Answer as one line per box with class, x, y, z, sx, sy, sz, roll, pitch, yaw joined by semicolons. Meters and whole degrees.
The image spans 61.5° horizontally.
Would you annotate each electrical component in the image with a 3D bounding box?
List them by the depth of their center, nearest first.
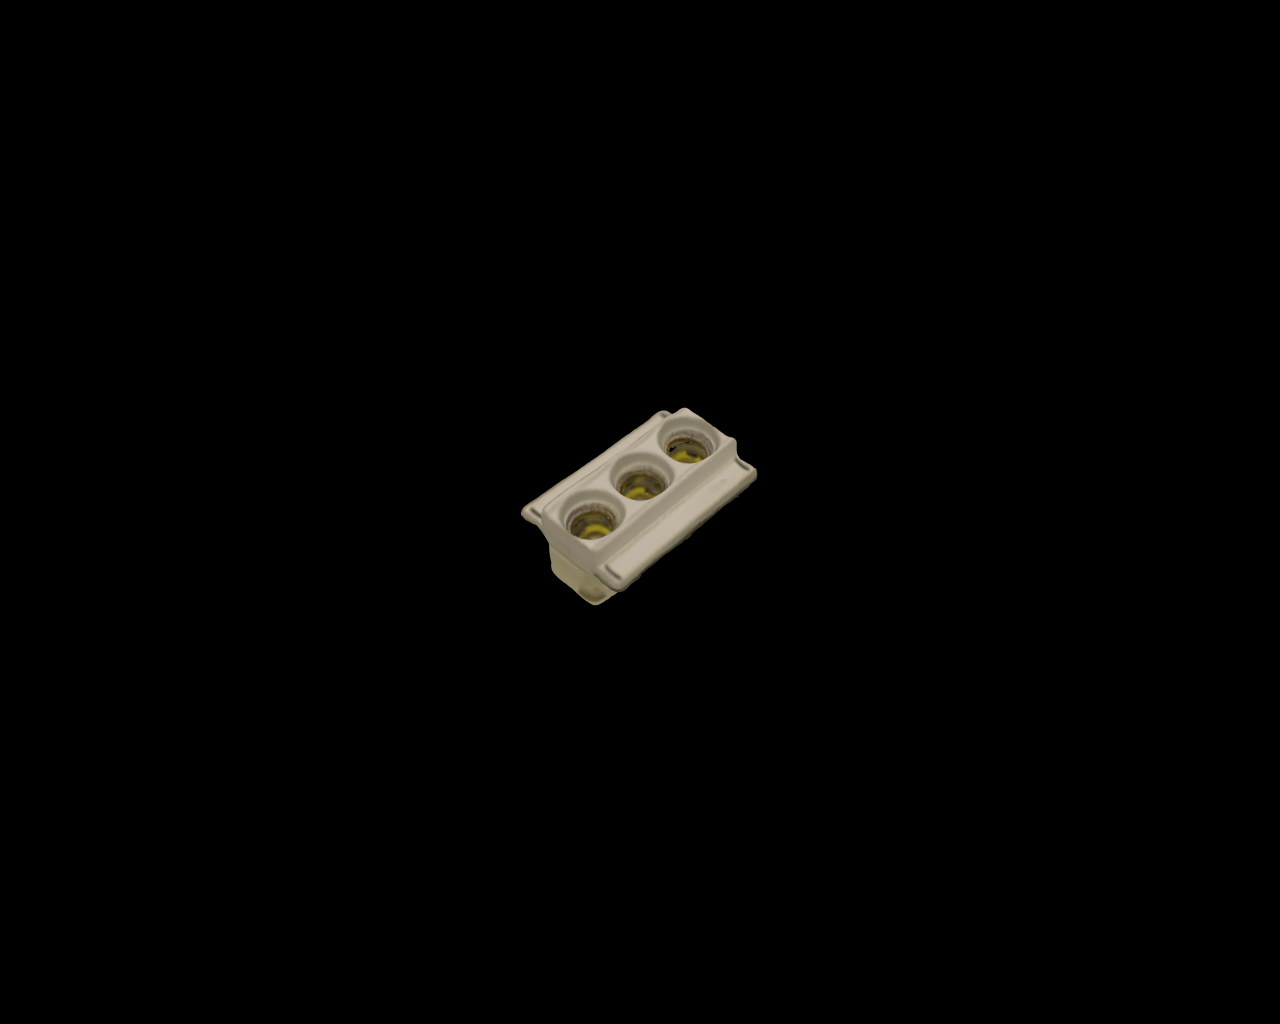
electrical component;0.001;-0.003;0.650;0.079;0.063;0.121;36;58;27
